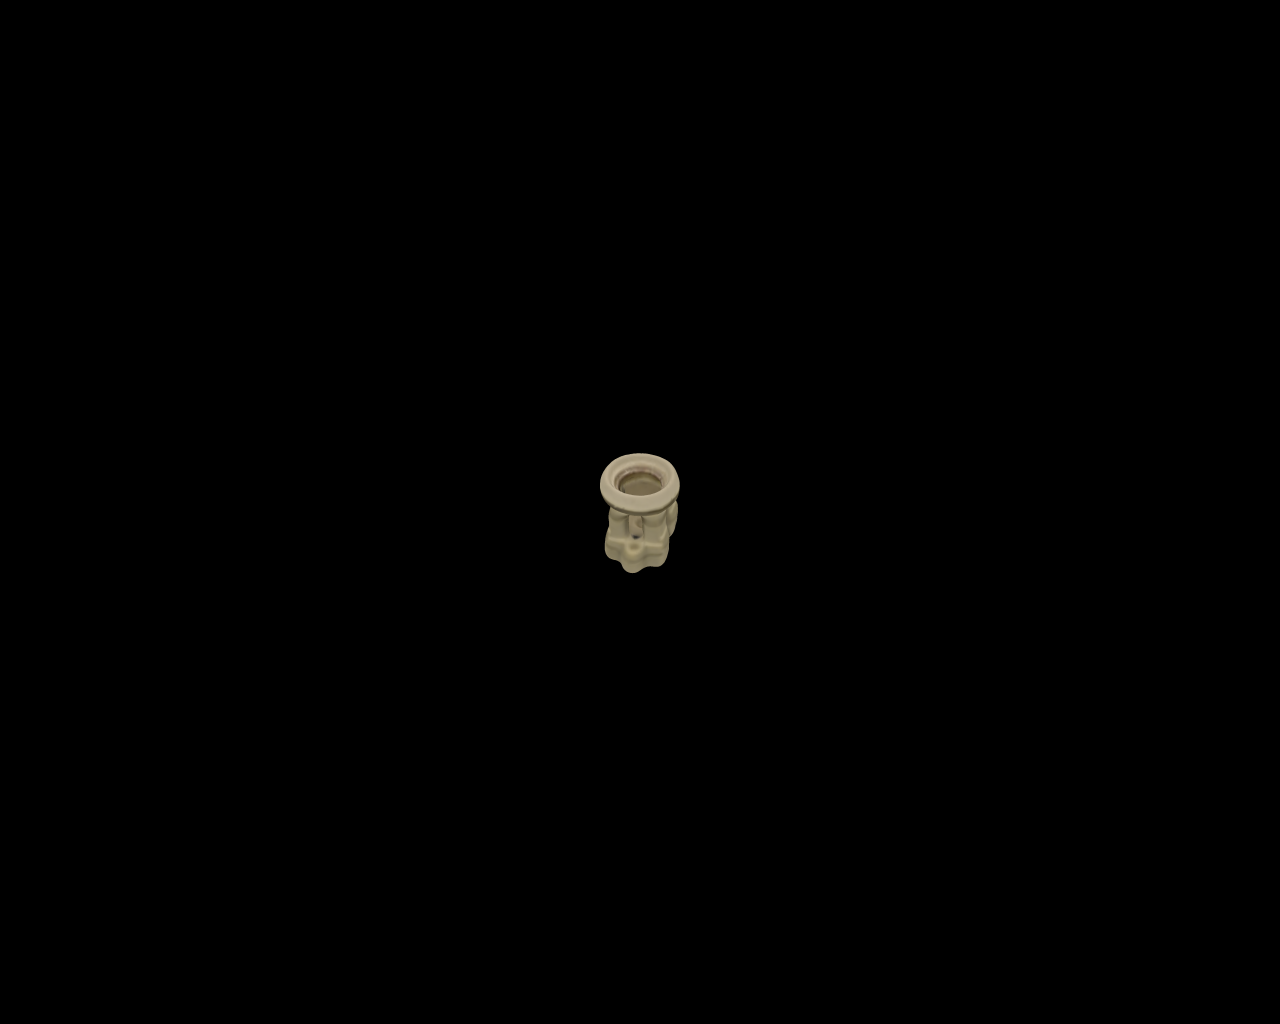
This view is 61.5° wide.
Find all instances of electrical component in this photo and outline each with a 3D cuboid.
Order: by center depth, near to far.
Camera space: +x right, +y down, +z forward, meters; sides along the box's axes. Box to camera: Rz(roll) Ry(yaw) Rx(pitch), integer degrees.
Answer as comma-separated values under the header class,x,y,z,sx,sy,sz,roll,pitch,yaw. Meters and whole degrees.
class,x,y,z,sx,sy,sz,roll,pitch,yaw
electrical component,0.001,-0.003,0.650,0.048,0.055,0.066,8,44,9
